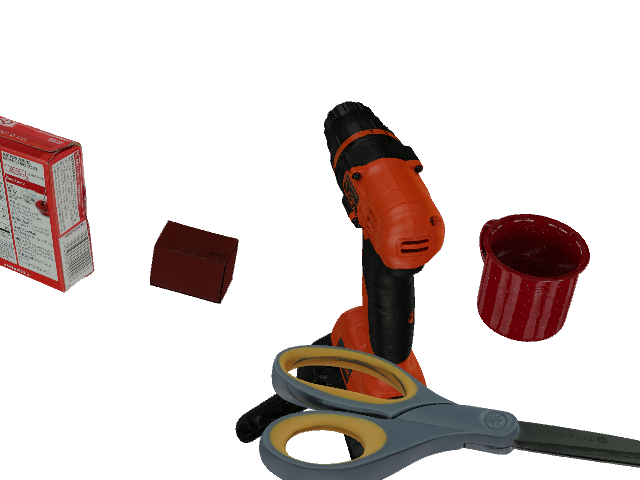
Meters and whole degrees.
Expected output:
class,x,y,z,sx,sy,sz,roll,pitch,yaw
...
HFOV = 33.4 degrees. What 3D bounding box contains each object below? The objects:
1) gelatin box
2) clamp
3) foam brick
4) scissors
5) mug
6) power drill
class,x,y,z,sx,sy,sz,roll,pitch,yaw
gelatin box,-0.169,-0.023,0.612,0.073,0.089,0.030,19,36,25
clamp,0.015,0.135,0.960,0.120,0.039,0.171,17,43,27
foam brick,-0.130,0.022,1.095,0.078,0.051,0.053,16,33,4
scissors,0.061,0.091,0.459,0.202,0.016,0.096,16,34,23
mug,0.179,0.029,0.961,0.093,0.081,0.117,-18,44,-25
power drill,0.037,0.012,0.760,0.057,0.188,0.184,-7,33,-8
